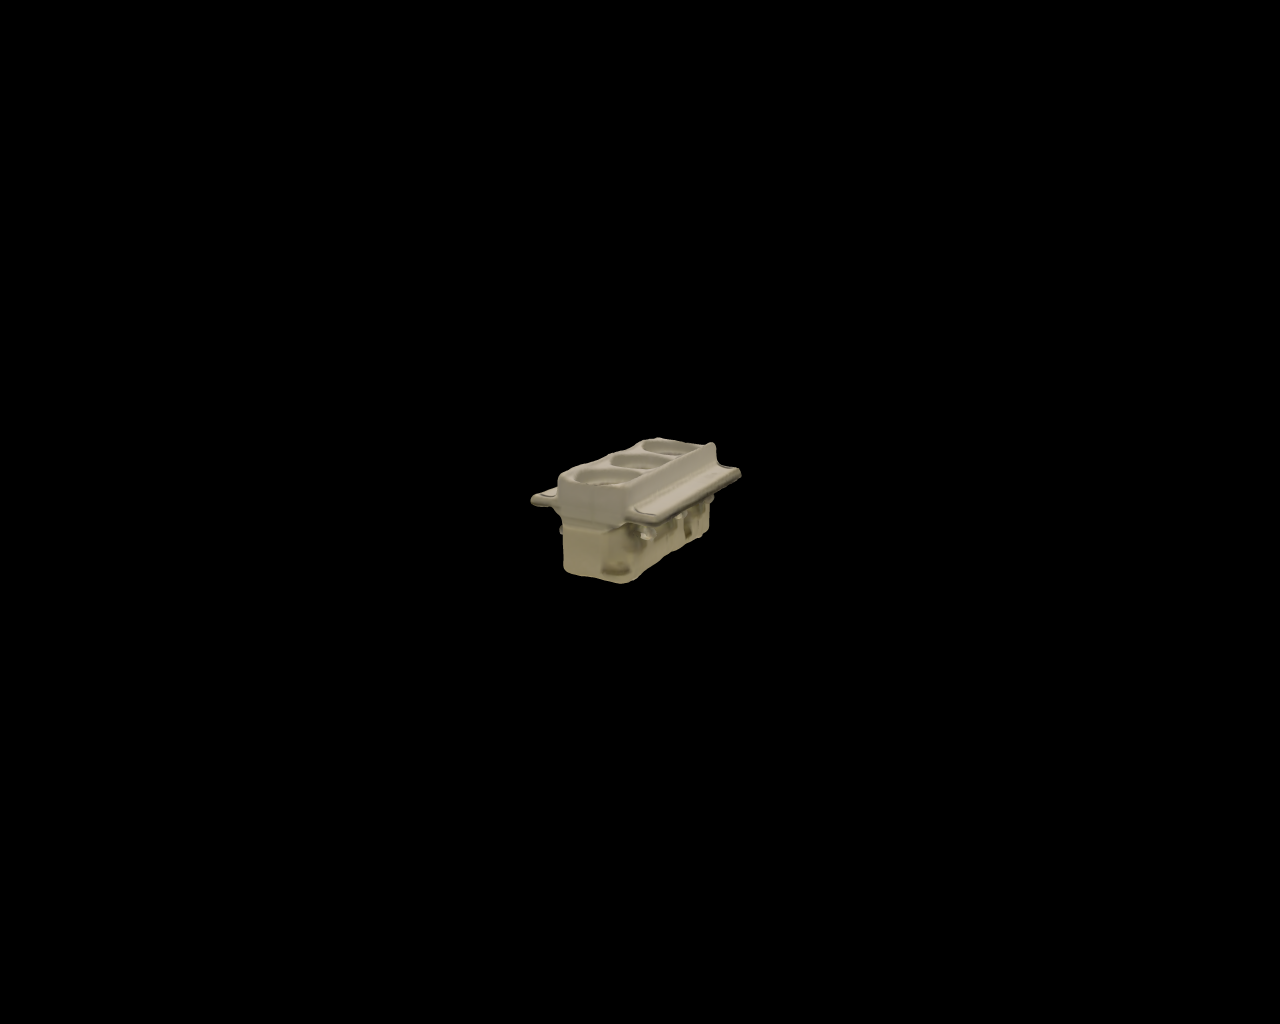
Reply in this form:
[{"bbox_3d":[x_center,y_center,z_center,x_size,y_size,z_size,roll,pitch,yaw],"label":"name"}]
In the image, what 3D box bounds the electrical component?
[{"bbox_3d":[0.001,-0.003,0.650,0.079,0.063,0.121,8,18,27],"label":"electrical component"}]
